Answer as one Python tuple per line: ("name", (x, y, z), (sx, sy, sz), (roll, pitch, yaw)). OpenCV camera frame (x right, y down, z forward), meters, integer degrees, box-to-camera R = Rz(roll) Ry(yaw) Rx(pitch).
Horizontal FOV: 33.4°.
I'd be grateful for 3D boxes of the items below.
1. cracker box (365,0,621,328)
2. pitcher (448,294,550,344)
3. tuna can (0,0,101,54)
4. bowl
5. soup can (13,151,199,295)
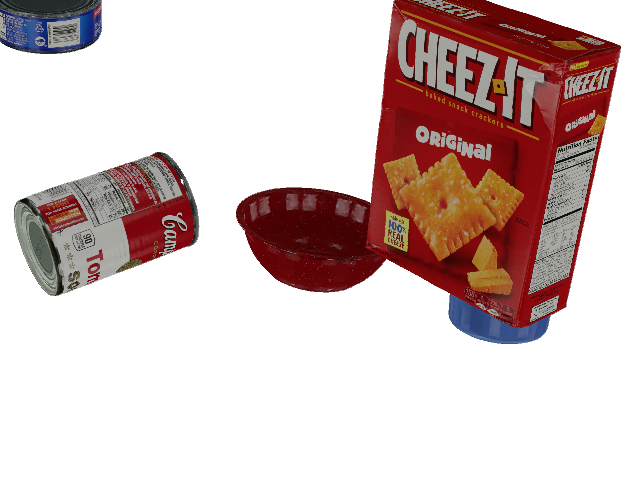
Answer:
("cracker box", (0.120, -0.063, 0.806), (0.071, 0.214, 0.164), (-21, 37, -38))
("pitcher", (0.201, -0.016, 1.115), (0.148, 0.243, 0.145), (-11, 24, -39))
("tuna can", (-0.212, -0.177, 0.827), (0.086, 0.034, 0.086), (5, 35, -4))
("bowl", (-0.003, 0.005, 1.023), (0.162, 0.055, 0.162), (7, 24, -3))
("soup can", (-0.141, -0.012, 0.703), (0.102, 0.068, 0.069), (-22, 11, -29))
